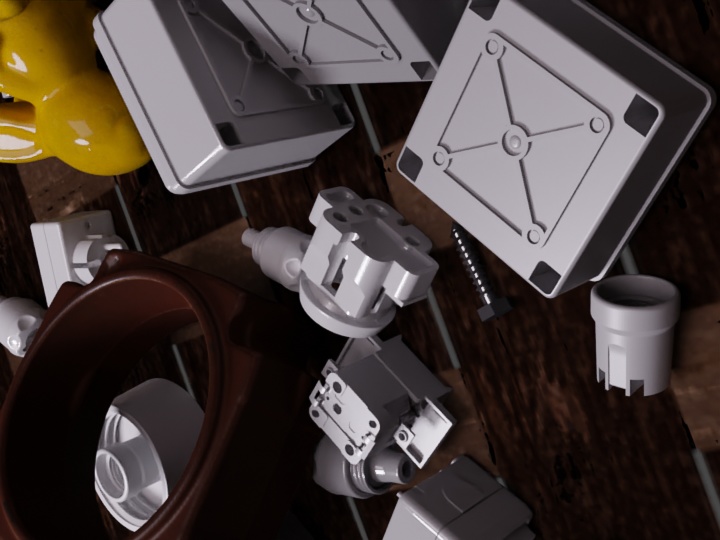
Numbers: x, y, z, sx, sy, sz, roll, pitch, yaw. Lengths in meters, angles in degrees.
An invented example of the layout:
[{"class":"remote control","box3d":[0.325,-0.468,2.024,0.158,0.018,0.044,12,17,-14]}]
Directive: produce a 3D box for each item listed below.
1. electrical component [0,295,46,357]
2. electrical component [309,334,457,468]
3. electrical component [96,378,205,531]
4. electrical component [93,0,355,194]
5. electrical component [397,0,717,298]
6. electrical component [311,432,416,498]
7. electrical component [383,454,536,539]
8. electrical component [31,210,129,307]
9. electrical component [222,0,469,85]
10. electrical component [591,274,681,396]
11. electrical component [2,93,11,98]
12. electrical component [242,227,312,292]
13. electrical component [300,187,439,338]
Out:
[{"class":"electrical component","box3d":[-0.281,0.042,0.881,0.062,0.043,0.043,31,123,33]},{"class":"electrical component","box3d":[0.010,0.075,0.608,0.081,0.064,0.042,45,131,22]},{"class":"electrical component","box3d":[-0.159,0.140,0.788,0.108,0.060,0.108,16,114,39]},{"class":"electrical component","box3d":[-0.073,-0.106,0.593,0.056,0.109,0.108,-32,81,41]},{"class":"electrical component","box3d":[0.086,-0.063,0.495,0.109,0.056,0.108,43,129,24]},{"class":"electrical component","box3d":[0.004,0.115,0.641,0.062,0.043,0.043,0,104,42]},{"class":"electrical component","box3d":[0.049,0.165,0.603,0.061,0.062,0.096,37,126,29]},{"class":"electrical component","box3d":[-0.193,-0.007,0.779,0.077,0.047,0.065,0,104,43]},{"class":"electrical component","box3d":[-0.013,-0.145,0.522,0.109,0.056,0.108,7,152,42]},{"class":"electrical component","box3d":[0.128,0.030,0.501,0.040,0.040,0.046,15,120,39]},{"class":"electrical component","box3d":[-0.265,-0.160,0.799,0.043,0.043,0.062,-8,100,44]},{"class":"electrical component","box3d":[-0.048,-0.011,0.654,0.061,0.035,0.035,26,120,38]},{"class":"electrical component","box3d":[0.000,0.000,0.597,0.078,0.058,0.057,42,125,26]}]
